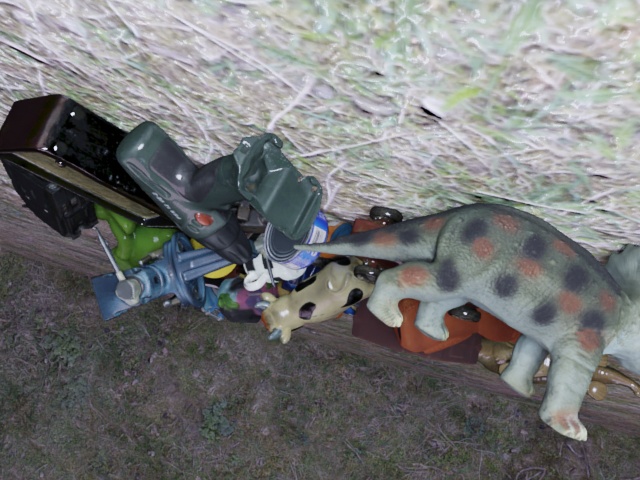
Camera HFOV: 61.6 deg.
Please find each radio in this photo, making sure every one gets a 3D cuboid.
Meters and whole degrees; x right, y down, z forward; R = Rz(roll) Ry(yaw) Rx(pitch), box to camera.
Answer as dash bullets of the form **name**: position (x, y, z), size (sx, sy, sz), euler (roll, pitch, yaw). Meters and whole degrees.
- **radio**: position (-0.261, -0.087, 0.668), size (0.131, 0.073, 0.229), euler (5, 162, 41)

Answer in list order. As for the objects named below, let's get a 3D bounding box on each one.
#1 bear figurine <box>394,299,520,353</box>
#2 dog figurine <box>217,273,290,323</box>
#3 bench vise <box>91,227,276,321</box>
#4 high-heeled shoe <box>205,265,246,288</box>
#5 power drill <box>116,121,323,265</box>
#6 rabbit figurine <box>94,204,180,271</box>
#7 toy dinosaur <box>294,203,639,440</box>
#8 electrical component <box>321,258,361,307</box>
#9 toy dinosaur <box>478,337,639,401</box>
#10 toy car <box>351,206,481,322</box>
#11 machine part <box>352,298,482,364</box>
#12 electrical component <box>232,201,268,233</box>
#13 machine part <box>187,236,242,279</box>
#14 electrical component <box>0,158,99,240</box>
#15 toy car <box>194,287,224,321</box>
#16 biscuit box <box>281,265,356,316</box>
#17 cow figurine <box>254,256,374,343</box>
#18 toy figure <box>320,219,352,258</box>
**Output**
- **bear figurine**: position (0.204, 0.094, 0.784), size (0.196, 0.132, 0.120), euler (-12, 126, 0)
- **dog figurine**: position (-0.099, 0.105, 1.094), size (0.191, 0.108, 0.219), euler (-1, 167, -25)
- **bench vise**: position (-0.191, 0.040, 0.773), size (0.241, 0.129, 0.223), euler (-17, 170, 1)
- **high-heeled shoe**: position (-0.231, 0.050, 1.160), size (0.145, 0.086, 0.248), euler (-10, 148, 16)
- **power drill**: position (-0.097, -0.044, 0.596), size (0.207, 0.086, 0.231), euler (6, 148, 47)
- **rabbit figurine**: position (-0.316, -0.033, 0.858), size (0.170, 0.121, 0.159), euler (43, 154, -28)
- **toy dinosaur**: position (0.183, 0.039, 0.513), size (0.405, 0.192, 0.131), euler (31, -177, 7)
- **electrical component**: position (0.052, 0.072, 0.895), size (0.119, 0.075, 0.047), euler (10, 165, 39)
- **toy dinosaur**: position (0.377, 0.223, 1.031), size (0.472, 0.105, 0.198), euler (17, 169, 21)
- **toy car**: position (0.125, 0.029, 0.628), size (0.202, 0.089, 0.053), euler (24, 166, -21)
- **machine part**: position (0.177, 0.158, 0.981), size (0.201, 0.087, 0.202), euler (15, 174, -37)
- **electrical component**: position (-0.106, -0.036, 0.745), size (0.078, 0.045, 0.102), euler (-1, 171, -14)
- **machine part**: position (-0.229, 0.021, 1.029), size (0.179, 0.056, 0.179), euler (9, 160, 3)
- **electrical component**: position (-0.388, -0.079, 0.769), size (0.115, 0.058, 0.134), euler (28, 142, 17)
- **toy car**: position (-0.253, 0.110, 1.304), size (0.103, 0.162, 0.109), euler (-35, 137, 13)
- **biscuit box**: position (0.019, 0.094, 1.005), size (0.063, 0.059, 0.202), euler (18, 173, 42)
- **cow figurine**: position (-0.010, 0.093, 0.820), size (0.195, 0.085, 0.127), euler (-34, 161, 33)
- **toy figure**: position (-0.002, -0.001, 0.724), size (0.155, 0.064, 0.057), euler (-1, 119, 39)
